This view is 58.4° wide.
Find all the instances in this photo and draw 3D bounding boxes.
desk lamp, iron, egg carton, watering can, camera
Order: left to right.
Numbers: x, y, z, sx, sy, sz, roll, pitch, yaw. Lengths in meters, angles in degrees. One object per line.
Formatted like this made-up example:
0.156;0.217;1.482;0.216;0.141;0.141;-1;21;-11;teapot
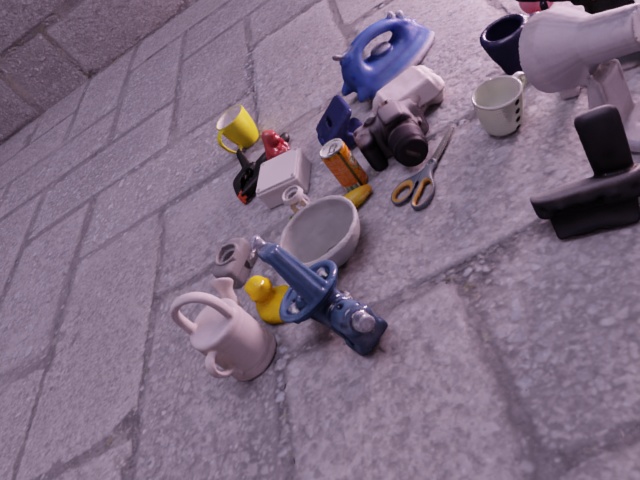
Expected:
-0.170;0.143;0.961;0.101;0.195;0.172;-36;38;7;watering can
0.144;-0.440;1.311;0.258;0.142;0.118;-45;37;-4;iron
0.143;-0.199;1.107;0.143;0.101;0.136;-31;38;13;camera
0.183;-0.296;1.194;0.150;0.070;0.107;-36;37;7;egg carton
0.411;-0.240;0.820;0.118;0.214;0.202;-51;38;-13;desk lamp

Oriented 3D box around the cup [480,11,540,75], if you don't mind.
0.372;-0.369;1.081;0.117;0.095;0.091;-24;41;21;cup

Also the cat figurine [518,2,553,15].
0.415;-0.443;1.098;0.067;0.118;0.128;-7;49;37;cat figurine

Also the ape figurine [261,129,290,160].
-0.103;-0.222;1.350;0.076;0.092;0.078;-20;42;25;ape figurine

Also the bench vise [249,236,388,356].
-0.001;0.069;0.865;0.206;0.220;0.121;0;53;41;bench vise

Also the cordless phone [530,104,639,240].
0.344;-0.097;0.760;0.147;0.186;0.094;-20;42;26;cordless phone

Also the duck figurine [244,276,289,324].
-0.093;0.099;1.027;0.104;0.086;0.077;11;61;46;duck figurine

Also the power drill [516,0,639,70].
0.448;-0.369;0.921;0.229;0.209;0.075;-14;45;31;power drill

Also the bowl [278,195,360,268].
0.010;0.004;1.042;0.167;0.075;0.167;-23;41;22;bowl

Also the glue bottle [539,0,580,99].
0.394;-0.322;0.951;0.037;0.174;0.078;-12;46;33;glue bottle

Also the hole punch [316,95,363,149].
0.037;-0.249;1.257;0.101;0.091;0.108;-36;38;7;hole punch
